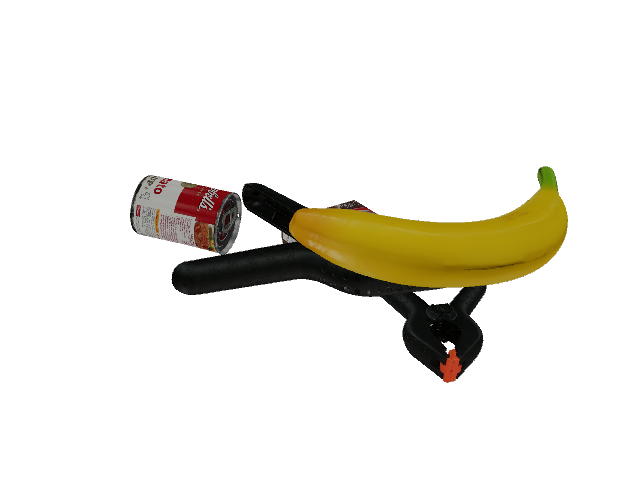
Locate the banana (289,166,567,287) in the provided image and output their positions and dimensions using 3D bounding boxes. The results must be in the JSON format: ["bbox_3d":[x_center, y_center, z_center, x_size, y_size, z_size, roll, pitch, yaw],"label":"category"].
[{"bbox_3d":[0.078,-0.001,0.617,0.197,0.037,0.070,-9,42,-32],"label":"banana"}]

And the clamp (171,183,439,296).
[{"bbox_3d":[0.006,0.001,0.832,0.210,0.036,0.164,4,29,9],"label":"clamp"}]

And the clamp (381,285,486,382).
[{"bbox_3d":[0.129,0.080,1.079,0.120,0.039,0.171,-8,34,-9],"label":"clamp"}]

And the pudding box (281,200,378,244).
[{"bbox_3d":[0.022,-0.007,1.297,0.113,0.039,0.090,-19,30,-27],"label":"pudding box"}]

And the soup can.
[{"bbox_3d":[-0.144,-0.028,1.148,0.102,0.068,0.068,13,3,16],"label":"soup can"}]
